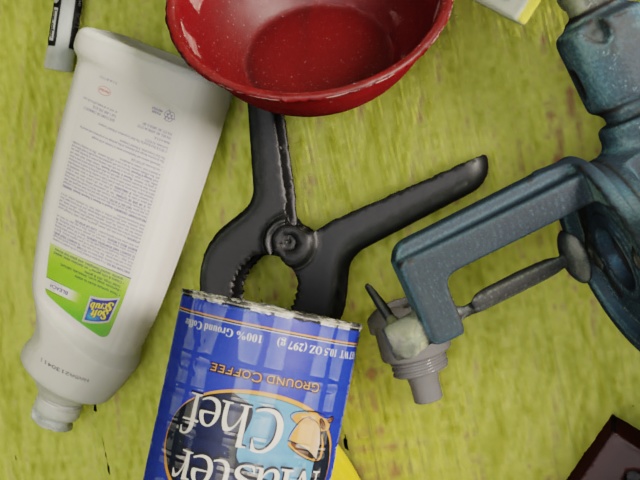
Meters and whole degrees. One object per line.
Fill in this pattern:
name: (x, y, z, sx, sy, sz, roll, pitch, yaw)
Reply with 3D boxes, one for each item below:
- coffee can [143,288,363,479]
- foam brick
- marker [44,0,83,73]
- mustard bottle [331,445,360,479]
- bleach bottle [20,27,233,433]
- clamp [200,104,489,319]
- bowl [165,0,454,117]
coffee can: (-0.040, 0.105, 0.583, 0.103, 0.102, 0.140, 11, 87, 15)
foam brick: (0.167, 0.148, 0.604, 0.053, 0.051, 0.078, 32, 101, 12)
marker: (-0.161, -0.170, 0.693, 0.020, 0.020, 0.121, 12, 97, 14)
mustard bottle: (-0.059, 0.199, 0.668, 0.192, 0.058, 0.096, -32, 87, 16)
bleach bottle: (-0.140, 0.001, 0.677, 0.103, 0.068, 0.251, 24, 102, 14)
clamp: (-0.004, 0.001, 0.651, 0.165, 0.036, 0.210, 23, 95, 14)
bowl: (-0.004, -0.124, 0.611, 0.162, 0.055, 0.162, -4, 55, 5)
